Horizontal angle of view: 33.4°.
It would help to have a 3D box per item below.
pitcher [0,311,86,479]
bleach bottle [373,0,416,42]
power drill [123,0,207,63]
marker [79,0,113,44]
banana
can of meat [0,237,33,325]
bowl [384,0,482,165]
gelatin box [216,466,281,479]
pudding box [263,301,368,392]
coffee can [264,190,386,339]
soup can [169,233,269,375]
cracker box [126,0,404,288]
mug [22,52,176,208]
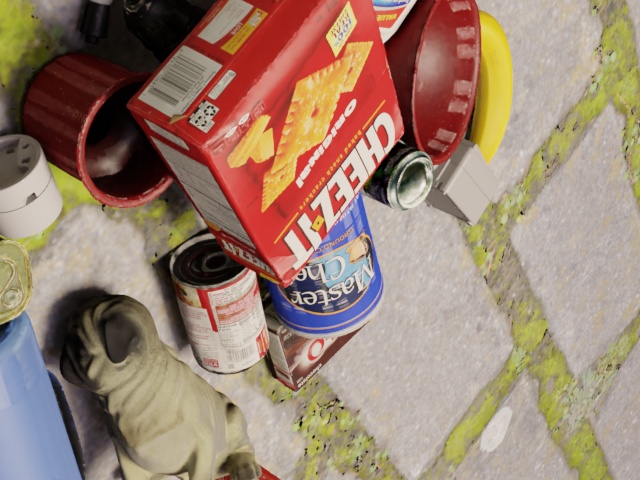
[{"bbox_3d":[-0.228,0.155,0.744,0.144,0.149,0.243,-19,123,-23],"label":"pitcher"},{"bbox_3d":[0.052,-0.223,0.880,0.102,0.068,0.251,17,101,-52],"label":"bleach bottle"},{"bbox_3d":[-0.034,-0.180,0.769,0.188,0.057,0.184,-43,151,8],"label":"power drill"},{"bbox_3d":[-0.140,-0.190,0.711,0.020,0.020,0.121,-3,114,-48],"label":"marker"},{"bbox_3d":[0.164,-0.157,1.070,0.069,0.037,0.198,-29,132,-13],"label":"banana"},{"bbox_3d":[-0.245,0.022,0.664,0.101,0.084,0.057,-25,128,-38],"label":"can of meat"},{"bbox_3d":[0.091,-0.150,0.952,0.161,0.055,0.162,-35,131,-55],"label":"bowl"},{"bbox_3d":[-0.069,0.250,1.012,0.030,0.073,0.089,-27,130,-38],"label":"gelatin box"},{"bbox_3d":[-0.005,0.074,1.008,0.113,0.039,0.090,-40,138,-25],"label":"pudding box"},{"bbox_3d":[-0.006,0.001,0.911,0.102,0.103,0.140,-41,138,-25],"label":"coffee can"},{"bbox_3d":[-0.082,0.054,0.885,0.068,0.069,0.102,-36,136,-30],"label":"soup can"},{"bbox_3d":[-0.023,-0.083,0.739,0.164,0.072,0.213,-52,154,-14],"label":"cracker box"},{"bbox_3d":[-0.138,-0.082,0.727,0.117,0.082,0.093,-22,127,-40],"label":"mug"}]
